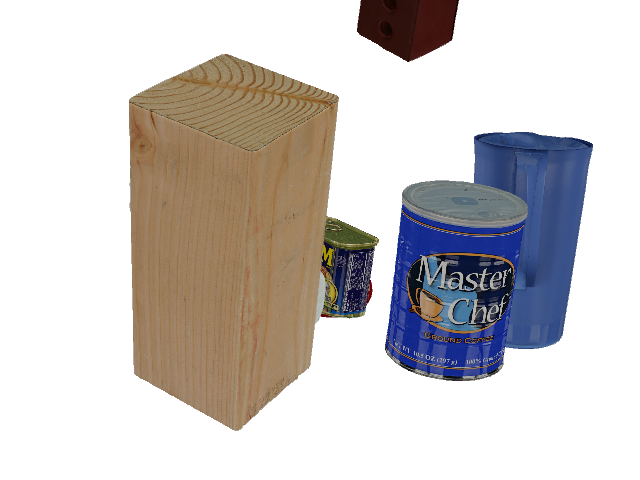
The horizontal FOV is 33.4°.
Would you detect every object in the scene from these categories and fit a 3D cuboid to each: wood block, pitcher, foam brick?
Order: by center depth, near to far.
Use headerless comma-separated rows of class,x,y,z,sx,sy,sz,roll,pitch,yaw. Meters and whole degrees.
wood block,-0.057,0.003,0.668,0.091,0.206,0.090,24,38,25
foam brick,0.064,-0.176,0.750,0.053,0.078,0.051,35,50,28
pitcher,0.234,-0.001,1.229,0.149,0.243,0.145,-6,16,-32

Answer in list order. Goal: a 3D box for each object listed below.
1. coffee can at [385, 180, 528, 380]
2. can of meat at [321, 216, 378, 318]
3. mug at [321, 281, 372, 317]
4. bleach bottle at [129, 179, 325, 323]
coffee can,0.112,0.031,0.890,0.103,0.140,0.103,4,20,-2
can of meat,0.010,0.028,1.134,0.057,0.084,0.102,-5,20,-37
mug,0.021,0.060,1.509,0.117,0.081,0.093,18,24,27
bleach bottle,-0.106,0.002,0.962,0.102,0.068,0.251,-17,39,-34
